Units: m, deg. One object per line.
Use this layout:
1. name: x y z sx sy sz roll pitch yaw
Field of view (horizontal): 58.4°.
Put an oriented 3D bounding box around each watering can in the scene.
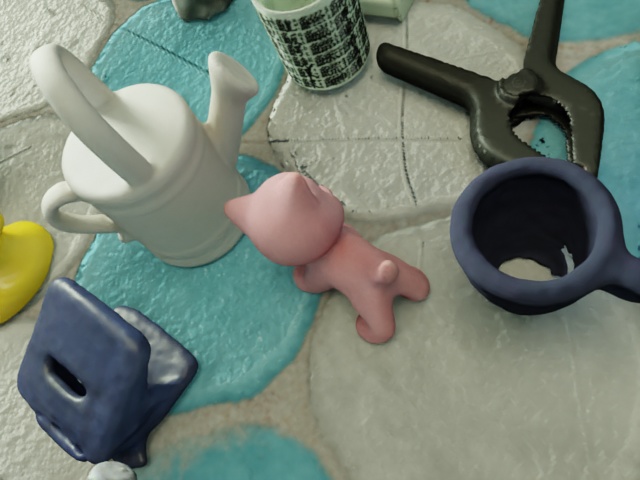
1. watering can: -0.124 -0.068 0.409 0.100 0.194 0.173 33 78 27

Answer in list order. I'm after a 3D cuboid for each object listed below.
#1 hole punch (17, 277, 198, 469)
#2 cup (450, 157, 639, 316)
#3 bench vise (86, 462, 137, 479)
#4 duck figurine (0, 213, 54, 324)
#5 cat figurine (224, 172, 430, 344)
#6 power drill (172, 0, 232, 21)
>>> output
1. hole punch: -0.158 0.095 0.401 0.108 0.091 0.101 28 76 26
2. cup: 0.140 0.015 0.348 0.117 0.095 0.092 28 76 26
3. bench vise: -0.177 0.210 0.277 0.121 0.220 0.207 1 66 18
4. duck figurine: -0.287 0.017 0.480 0.077 0.086 0.105 21 73 24
5. cat figurine: 0.004 0.001 0.382 0.127 0.118 0.067 31 77 27
6. power drill: -0.156 -0.323 0.533 0.075 0.209 0.229 -28 60 2
